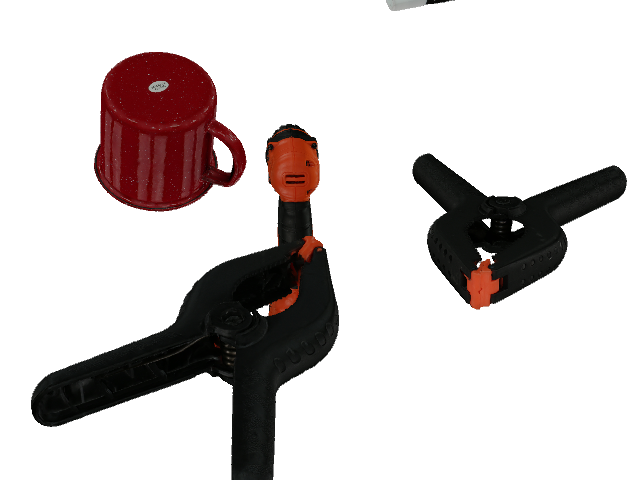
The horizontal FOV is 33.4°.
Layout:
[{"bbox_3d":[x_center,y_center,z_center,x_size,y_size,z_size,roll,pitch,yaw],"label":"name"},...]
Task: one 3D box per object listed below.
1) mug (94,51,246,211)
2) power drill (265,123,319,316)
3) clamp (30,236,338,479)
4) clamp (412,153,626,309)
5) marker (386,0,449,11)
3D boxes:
[{"bbox_3d":[-0.108,-0.077,0.775,0.117,0.093,0.082,26,-38,10],"label":"mug"},{"bbox_3d":[-0.028,-0.018,1.071,0.057,0.188,0.184,-3,17,-1],"label":"power drill"},{"bbox_3d":[-0.036,0.057,0.506,0.120,0.039,0.171,30,48,25],"label":"clamp"},{"bbox_3d":[0.121,-0.015,0.767,0.165,0.036,0.209,8,28,22],"label":"clamp"},{"bbox_3d":[0.088,-0.121,0.473,0.121,0.020,0.020,-11,1,-7],"label":"marker"}]
